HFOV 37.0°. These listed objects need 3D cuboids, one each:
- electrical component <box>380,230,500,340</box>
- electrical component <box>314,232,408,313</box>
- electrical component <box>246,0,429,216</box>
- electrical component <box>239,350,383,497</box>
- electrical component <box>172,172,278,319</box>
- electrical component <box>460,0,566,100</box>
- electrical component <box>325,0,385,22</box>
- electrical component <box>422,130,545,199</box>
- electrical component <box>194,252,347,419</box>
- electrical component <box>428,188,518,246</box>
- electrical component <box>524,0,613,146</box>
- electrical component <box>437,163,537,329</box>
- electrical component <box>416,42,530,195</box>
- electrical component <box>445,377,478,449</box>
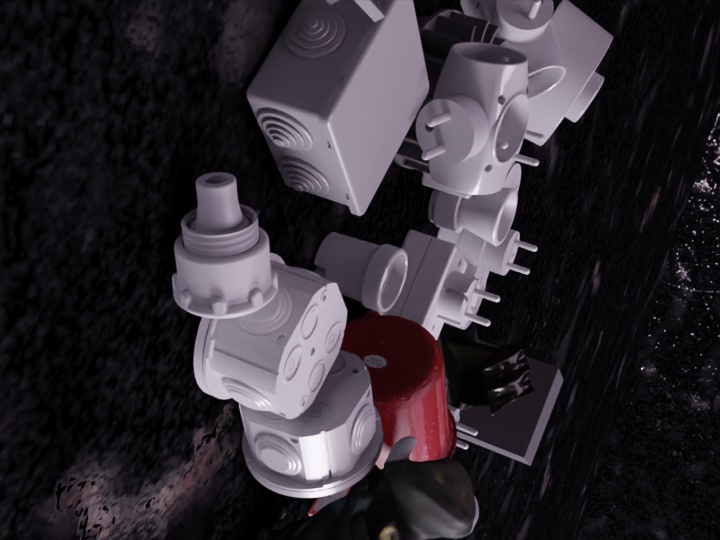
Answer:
[{"bbox_3d":[0.062,0.018,0.777,0.065,0.077,0.047,-67,159,-10],"label":"electrical component"},{"bbox_3d":[0.000,0.000,0.646,0.040,0.046,0.040,-51,151,-42],"label":"electrical component"},{"bbox_3d":[-0.009,-0.090,0.540,0.099,0.048,0.099,-63,158,-21],"label":"electrical component"},{"bbox_3d":[-0.028,0.083,0.603,0.080,0.080,0.051,-52,147,-41],"label":"electrical component"},{"bbox_3d":[-0.062,-0.012,0.483,0.048,0.048,0.062,-43,139,-51],"label":"electrical component"},{"bbox_3d":[0.102,-0.160,0.694,0.043,0.077,0.079,-19,164,-11],"label":"electrical component"},{"bbox_3d":[-0.001,-0.155,0.463,0.081,0.064,0.042,69,14,13],"label":"electrical component"},{"bbox_3d":[0.092,-0.094,0.754,0.047,0.076,0.083,-39,143,-55],"label":"electrical component"},{"bbox_3d":[-0.046,0.033,0.554,0.080,0.051,0.080,-52,152,-41],"label":"electrical component"},{"bbox_3d":[0.085,-0.047,0.807,0.045,0.055,0.045,-52,152,-41],"label":"electrical component"},{"bbox_3d":[0.152,-0.146,0.828,0.108,0.060,0.108,-57,179,-2],"label":"electrical component"},{"bbox_3d":[0.103,-0.019,0.852,0.052,0.074,0.138,10,99,-69],"label":"electrical component"},{"bbox_3d":[0.057,-0.081,0.599,0.079,0.044,0.077,-29,134,-50],"label":"electrical component"},{"bbox_3d":[0.054,0.120,0.851,0.066,0.077,0.047,-44,148,-50],"label":"electrical component"}]
